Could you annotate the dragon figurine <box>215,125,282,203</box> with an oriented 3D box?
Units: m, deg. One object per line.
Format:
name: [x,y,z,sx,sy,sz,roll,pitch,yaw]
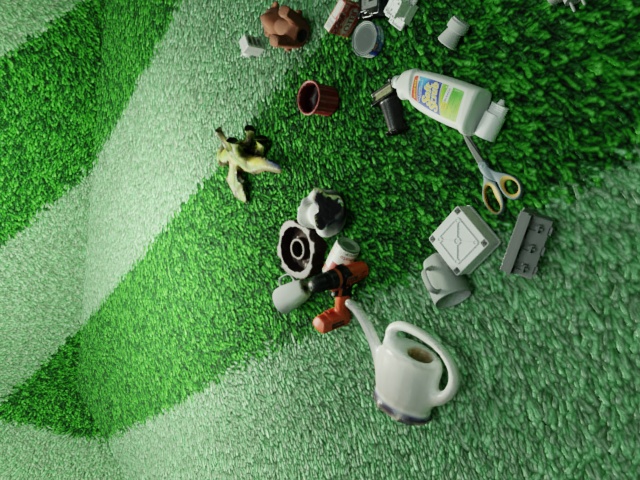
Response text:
dragon figurine: [-0.246,-0.234,1.699,0.417,0.123,0.237,46,142,39]

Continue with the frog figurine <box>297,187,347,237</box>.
frog figurine: [0.004,-0.071,1.408,0.138,0.123,0.158,66,162,5]

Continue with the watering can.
watering can: [0.174,0.288,1.212,0.351,0.104,0.222,24,110,45]
